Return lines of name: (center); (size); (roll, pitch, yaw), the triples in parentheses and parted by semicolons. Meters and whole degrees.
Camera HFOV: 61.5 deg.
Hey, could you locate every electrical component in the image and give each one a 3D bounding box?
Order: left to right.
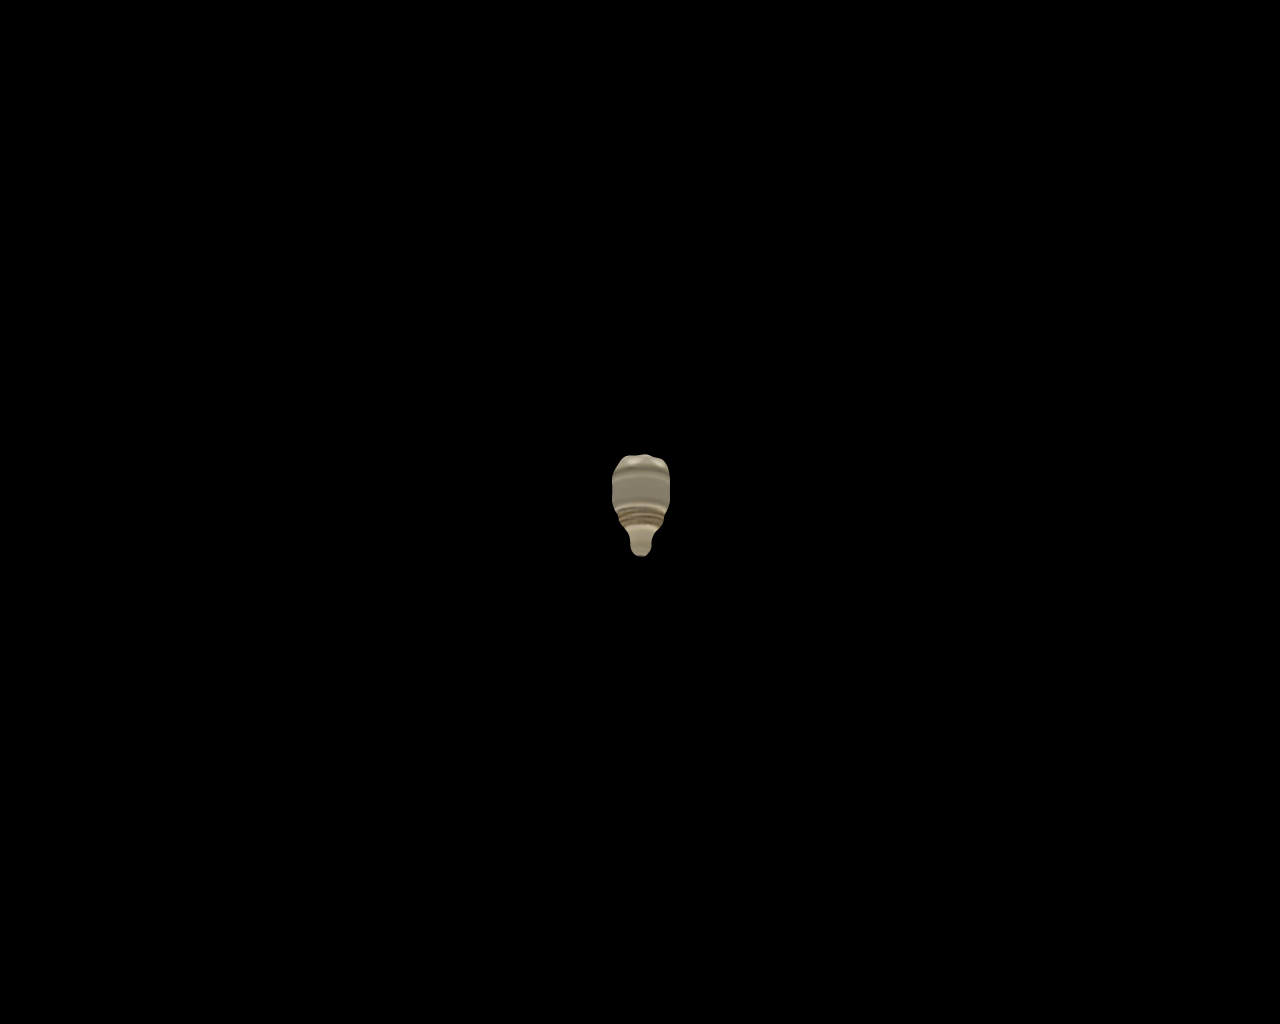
electrical component: (0.001, -0.003, 0.650); (0.035, 0.061, 0.035); (0, -15, 0)
